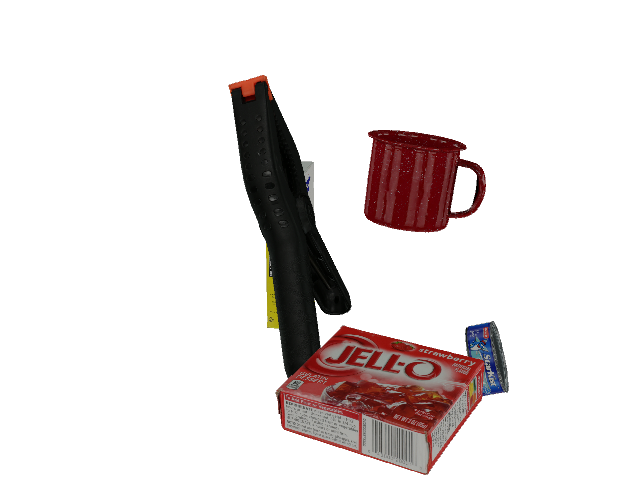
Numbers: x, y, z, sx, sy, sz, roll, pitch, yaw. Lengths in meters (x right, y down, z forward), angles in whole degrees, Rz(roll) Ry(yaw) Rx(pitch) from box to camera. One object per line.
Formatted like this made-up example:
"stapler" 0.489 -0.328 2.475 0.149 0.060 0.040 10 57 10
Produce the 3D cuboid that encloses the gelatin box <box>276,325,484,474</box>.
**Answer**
"gelatin box" 0.033 0.081 0.569 0.089 0.030 0.073 13 30 28

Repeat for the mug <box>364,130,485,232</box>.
"mug" 0.097 -0.054 1.005 0.117 0.081 0.093 11 14 14

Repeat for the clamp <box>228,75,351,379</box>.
"clamp" -0.021 -0.014 0.769 0.036 0.210 0.164 -14 5 12

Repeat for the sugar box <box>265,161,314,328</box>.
"sugar box" -0.035 0.004 1.222 0.048 0.176 0.093 1 17 11

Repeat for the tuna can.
"tuna can" 0.198 0.141 1.267 0.034 0.086 0.086 -12 -3 14
